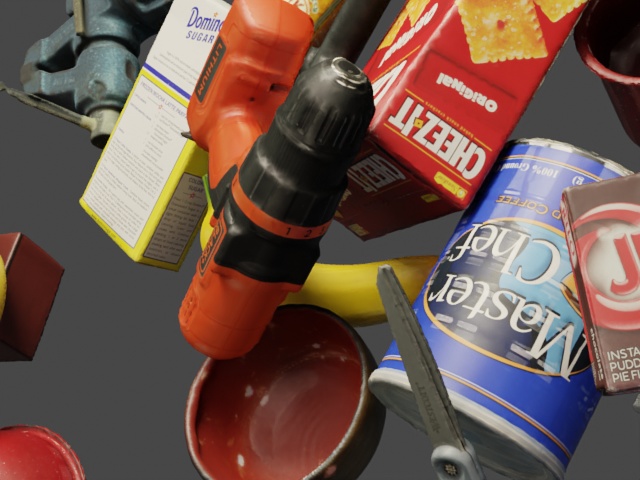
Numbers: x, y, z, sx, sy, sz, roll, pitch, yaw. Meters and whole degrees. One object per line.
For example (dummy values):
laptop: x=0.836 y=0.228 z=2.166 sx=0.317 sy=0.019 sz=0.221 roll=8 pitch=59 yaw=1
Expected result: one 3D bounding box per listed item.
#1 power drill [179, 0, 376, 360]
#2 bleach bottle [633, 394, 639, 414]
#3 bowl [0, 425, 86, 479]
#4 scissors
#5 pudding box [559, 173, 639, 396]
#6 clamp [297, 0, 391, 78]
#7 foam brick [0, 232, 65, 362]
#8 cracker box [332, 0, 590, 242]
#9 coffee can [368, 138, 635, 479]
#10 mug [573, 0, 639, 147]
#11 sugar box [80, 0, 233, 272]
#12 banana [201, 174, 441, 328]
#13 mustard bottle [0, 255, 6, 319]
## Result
power drill: x=-0.030 y=-0.056 z=0.577 sx=0.187 sy=0.057 sz=0.185 roll=-96 pitch=30 yaw=-49
bleach bottle: x=0.230 y=-0.015 z=0.506 sx=0.103 sy=0.068 sz=0.251 roll=37 pitch=85 yaw=33
bowl: x=-0.225 y=0.183 z=0.667 sx=0.162 sy=0.055 sz=0.162 roll=-16 pitch=53 yaw=23
scissors: x=0.050 y=0.110 z=0.479 sx=0.096 sy=0.202 sz=0.016 roll=-28 pitch=8 yaw=41
pudding box: x=0.166 y=0.013 z=0.453 sx=0.113 sy=0.039 sz=0.090 roll=-11 pitch=76 yaw=6
clamp: x=0.008 y=-0.114 z=0.690 sx=0.039 sy=0.120 sz=0.171 roll=26 pitch=88 yaw=1
foam brick: x=-0.229 y=0.042 z=0.767 sx=0.053 sy=0.051 sz=0.078 roll=-4 pitch=58 yaw=31
cracker box: x=0.078 y=-0.111 z=0.607 sx=0.213 sy=0.072 sz=0.164 roll=-57 pitch=9 yaw=-13
coffee can: x=0.101 y=0.036 z=0.528 sx=0.103 sy=0.102 sz=0.140 roll=18 pitch=70 yaw=39
mug: x=0.193 y=-0.087 z=0.567 sx=0.093 sy=0.081 sz=0.117 roll=-14 pitch=54 yaw=24
sugar box: x=-0.095 y=-0.077 z=0.730 sx=0.093 sy=0.048 sz=0.176 roll=39 pitch=103 yaw=41
banana: x=-0.009 y=0.017 z=0.641 sx=0.198 sy=0.037 sz=0.070 roll=21 pitch=114 yaw=35
mustard bottle: x=-0.257 y=0.030 z=0.716 sx=0.096 sy=0.058 sz=0.192 roll=-39 pitch=46 yaw=5
